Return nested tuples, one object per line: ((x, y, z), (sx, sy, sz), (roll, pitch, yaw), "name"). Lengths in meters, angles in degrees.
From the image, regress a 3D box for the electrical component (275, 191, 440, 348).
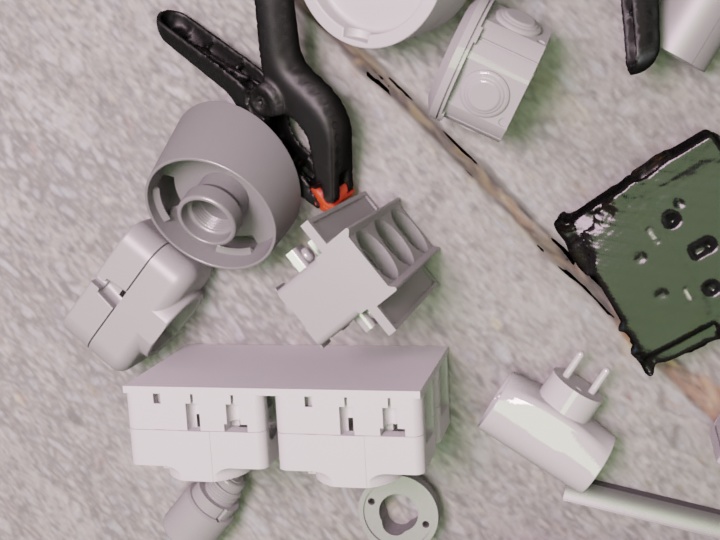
((0.000, 0.000, 0.659), (0.063, 0.121, 0.078), (-39, 89, 20), "electrical component")

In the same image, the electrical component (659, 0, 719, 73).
((0.202, -0.160, 0.621), (0.043, 0.043, 0.081), (31, 106, 7), "electrical component")

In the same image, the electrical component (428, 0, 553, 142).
((0.076, -0.120, 0.641), (0.051, 0.080, 0.080), (25, 105, 3), "electrical component")

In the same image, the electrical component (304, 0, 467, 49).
((0.021, -0.190, 0.645), (0.108, 0.060, 0.108), (13, 112, 33), "electrical component")

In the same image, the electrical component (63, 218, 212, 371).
((-0.148, 0.019, 0.734), (0.059, 0.054, 0.095), (40, 107, 4), "electrical component")

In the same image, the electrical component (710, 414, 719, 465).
((0.249, 0.090, 0.646), (0.061, 0.062, 0.096), (28, 106, 7), "electrical component")

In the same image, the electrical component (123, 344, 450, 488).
((-0.042, 0.091, 0.694), (0.186, 0.105, 0.060), (-1, 100, 14), "electrical component")

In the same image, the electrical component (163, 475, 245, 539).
((-0.105, 0.164, 0.758), (0.040, 0.040, 0.078), (40, 107, 4), "electrical component")

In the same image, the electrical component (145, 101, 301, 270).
((-0.088, -0.051, 0.693), (0.099, 0.064, 0.099), (13, 135, 13), "electrical component")

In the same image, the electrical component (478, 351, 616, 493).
((0.128, 0.089, 0.685), (0.077, 0.043, 0.079), (32, 106, 6), "electrical component")
